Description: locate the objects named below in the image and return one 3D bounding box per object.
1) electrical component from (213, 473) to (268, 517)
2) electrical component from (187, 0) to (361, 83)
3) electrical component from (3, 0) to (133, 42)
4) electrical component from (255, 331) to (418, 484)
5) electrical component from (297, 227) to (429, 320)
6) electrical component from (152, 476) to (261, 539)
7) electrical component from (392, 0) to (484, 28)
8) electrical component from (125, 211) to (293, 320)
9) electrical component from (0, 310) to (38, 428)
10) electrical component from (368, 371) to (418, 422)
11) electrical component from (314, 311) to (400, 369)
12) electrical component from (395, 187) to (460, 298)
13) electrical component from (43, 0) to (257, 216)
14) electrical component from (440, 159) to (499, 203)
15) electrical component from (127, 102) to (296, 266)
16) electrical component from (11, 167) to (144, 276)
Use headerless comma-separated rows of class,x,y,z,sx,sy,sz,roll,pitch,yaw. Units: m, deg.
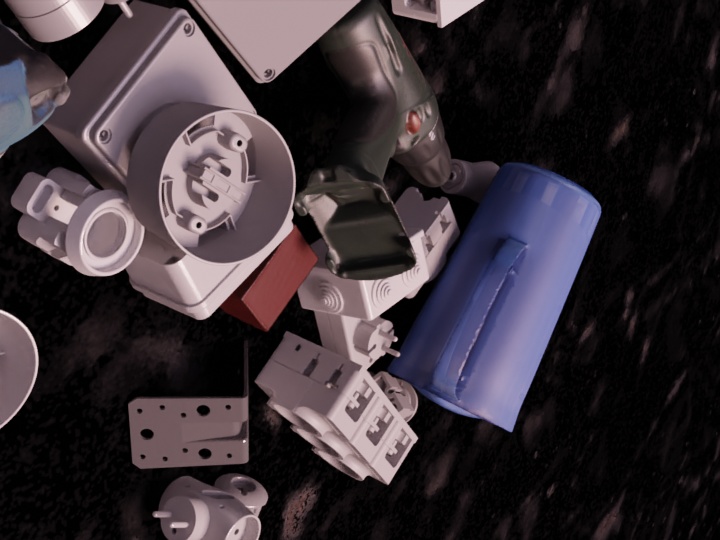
electrical component,-0.111,0.212,0.936,0.048,0.048,0.062,-5,121,-53
electrical component,-0.064,-0.203,0.735,0.109,0.056,0.108,-42,143,0
electrical component,-0.151,-0.187,0.653,0.138,0.052,0.073,-54,143,-20
electrical component,-0.021,0.130,0.972,0.061,0.089,0.150,-56,144,-17
electrical component,0.000,0.000,0.924,0.100,0.100,0.048,-34,120,-40
electrical component,-0.133,0.201,0.867,0.079,0.077,0.043,20,92,-56
electrical component,0.097,-0.299,0.927,0.186,0.060,0.105,-39,136,-36
electrical component,-0.111,-0.027,0.773,0.113,0.078,0.057,-48,138,-27
electrical component,-0.252,0.059,0.639,0.099,0.064,0.099,-30,130,-43
electrical component,0.029,0.131,1.074,0.048,0.066,0.055,-36,158,15
electrical component,0.005,0.058,0.981,0.047,0.076,0.083,-42,138,-33
electrical component,0.049,-0.024,1.019,0.089,0.050,0.055,-52,143,-22
electrical component,-0.137,-0.102,0.716,0.108,0.056,0.108,-56,144,-17
electrical component,0.108,-0.090,1.075,0.065,0.044,0.044,4,105,-50
electrical component,-0.096,-0.057,0.686,0.099,0.064,0.099,-30,131,-42
electrical component,-0.178,-0.029,0.698,0.058,0.057,0.078,-61,145,-10
